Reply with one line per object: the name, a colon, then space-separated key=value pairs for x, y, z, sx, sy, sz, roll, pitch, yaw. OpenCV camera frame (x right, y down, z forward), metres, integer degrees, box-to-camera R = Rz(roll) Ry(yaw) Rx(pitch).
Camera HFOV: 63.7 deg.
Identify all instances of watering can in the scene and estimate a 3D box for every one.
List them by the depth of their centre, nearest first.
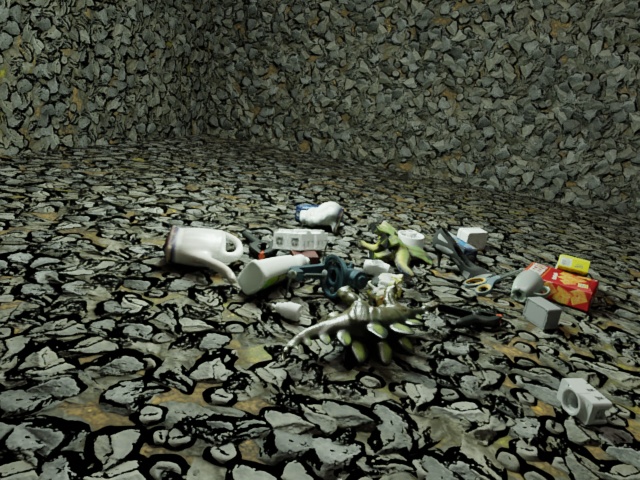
watering can: x=-0.330 y=0.035 z=1.455 sx=0.224 sy=0.102 sz=0.352 roll=4 pitch=18 yaw=-10

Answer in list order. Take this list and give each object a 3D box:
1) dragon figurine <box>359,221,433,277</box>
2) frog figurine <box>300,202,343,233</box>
dragon figurine: x=0.287 y=0.037 z=1.758 sx=0.242 sy=0.120 sz=0.417 roll=8 pitch=24 yaw=-28
frog figurine: x=0.006 y=-0.101 z=2.009 sx=0.159 sy=0.120 sz=0.140 roll=21 pitch=37 yaw=4
